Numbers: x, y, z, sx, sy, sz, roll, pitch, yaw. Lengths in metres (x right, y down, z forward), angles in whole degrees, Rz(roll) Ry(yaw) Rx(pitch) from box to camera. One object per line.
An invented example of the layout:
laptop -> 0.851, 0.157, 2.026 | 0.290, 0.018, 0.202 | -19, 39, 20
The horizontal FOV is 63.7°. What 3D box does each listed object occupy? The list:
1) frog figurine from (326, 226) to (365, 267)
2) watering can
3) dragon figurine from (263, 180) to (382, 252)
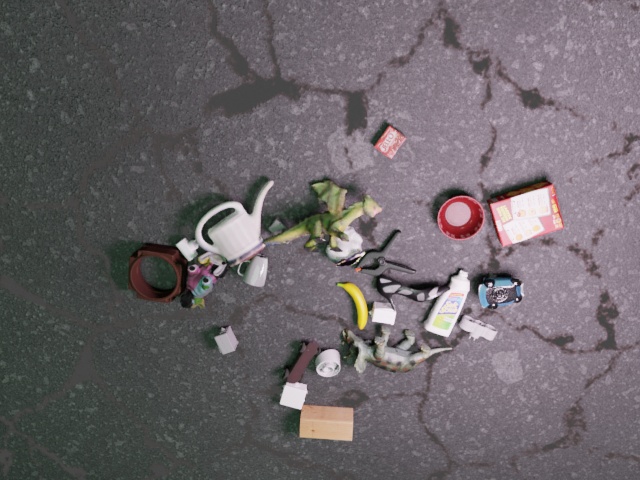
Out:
frog figurine -> 0.080, 0.010, 1.831 | 0.136, 0.162, 0.121 | -28, -22, 14
watering can -> -0.269, -0.047, 1.822 | 0.347, 0.222, 0.105 | -30, 14, 5
dragon figurine -> 0.005, -0.089, 1.771 | 0.410, 0.247, 0.120 | 2, -20, 15
